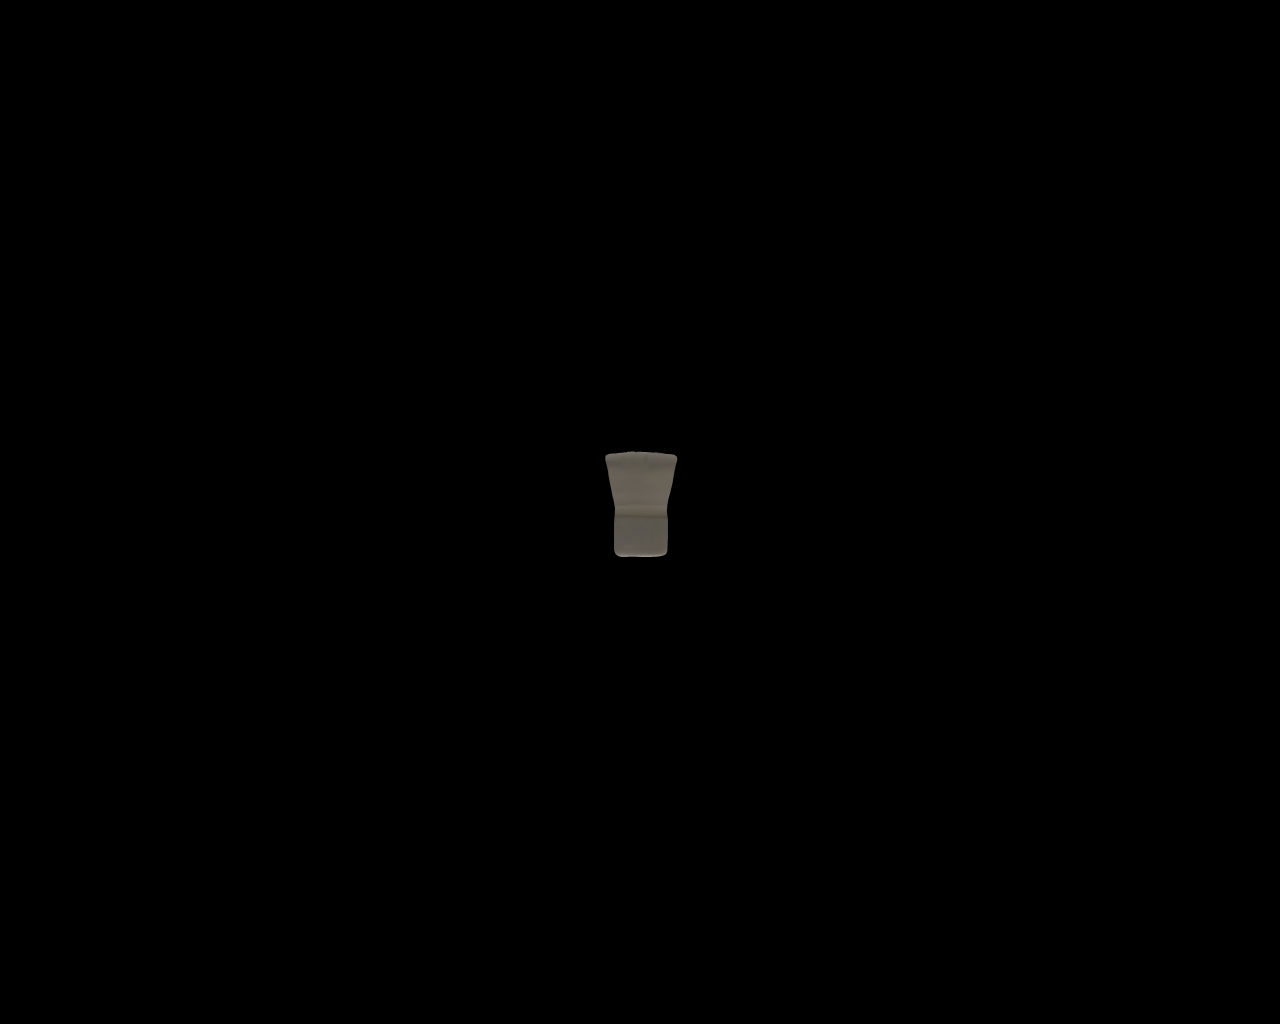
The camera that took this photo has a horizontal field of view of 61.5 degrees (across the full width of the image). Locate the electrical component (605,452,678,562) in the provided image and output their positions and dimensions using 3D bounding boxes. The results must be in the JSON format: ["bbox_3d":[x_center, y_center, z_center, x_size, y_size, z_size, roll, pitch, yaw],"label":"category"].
[{"bbox_3d":[0.001,-0.003,0.650,0.044,0.065,0.044,0,0,0],"label":"electrical component"}]
